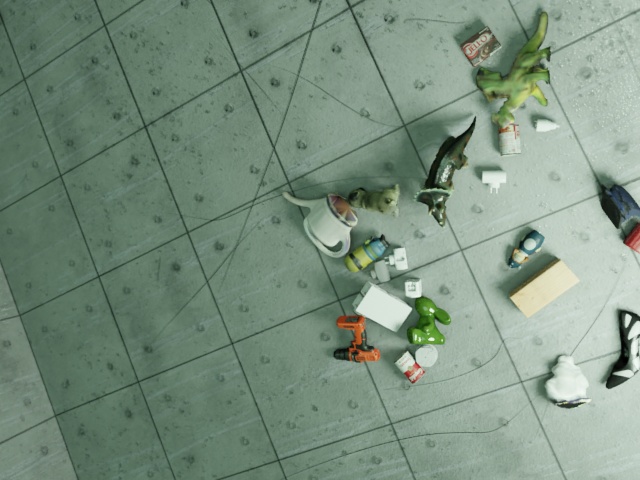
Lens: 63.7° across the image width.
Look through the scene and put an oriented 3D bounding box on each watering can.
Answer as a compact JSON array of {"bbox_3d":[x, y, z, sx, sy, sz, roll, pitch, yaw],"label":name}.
[{"bbox_3d":[0.006,-0.097,1.937,0.350,0.105,0.220,53,126,11],"label":"watering can"}]

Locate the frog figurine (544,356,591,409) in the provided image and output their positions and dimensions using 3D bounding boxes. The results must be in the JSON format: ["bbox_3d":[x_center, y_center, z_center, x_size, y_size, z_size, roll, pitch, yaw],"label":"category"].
[{"bbox_3d":[0.821,0.476,1.727,0.136,0.121,0.163,-21,50,25],"label":"frog figurine"}]

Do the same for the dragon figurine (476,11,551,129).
[{"bbox_3d":[0.653,-0.568,1.750,0.242,0.121,0.415,-1,76,23],"label":"dragon figurine"}]
